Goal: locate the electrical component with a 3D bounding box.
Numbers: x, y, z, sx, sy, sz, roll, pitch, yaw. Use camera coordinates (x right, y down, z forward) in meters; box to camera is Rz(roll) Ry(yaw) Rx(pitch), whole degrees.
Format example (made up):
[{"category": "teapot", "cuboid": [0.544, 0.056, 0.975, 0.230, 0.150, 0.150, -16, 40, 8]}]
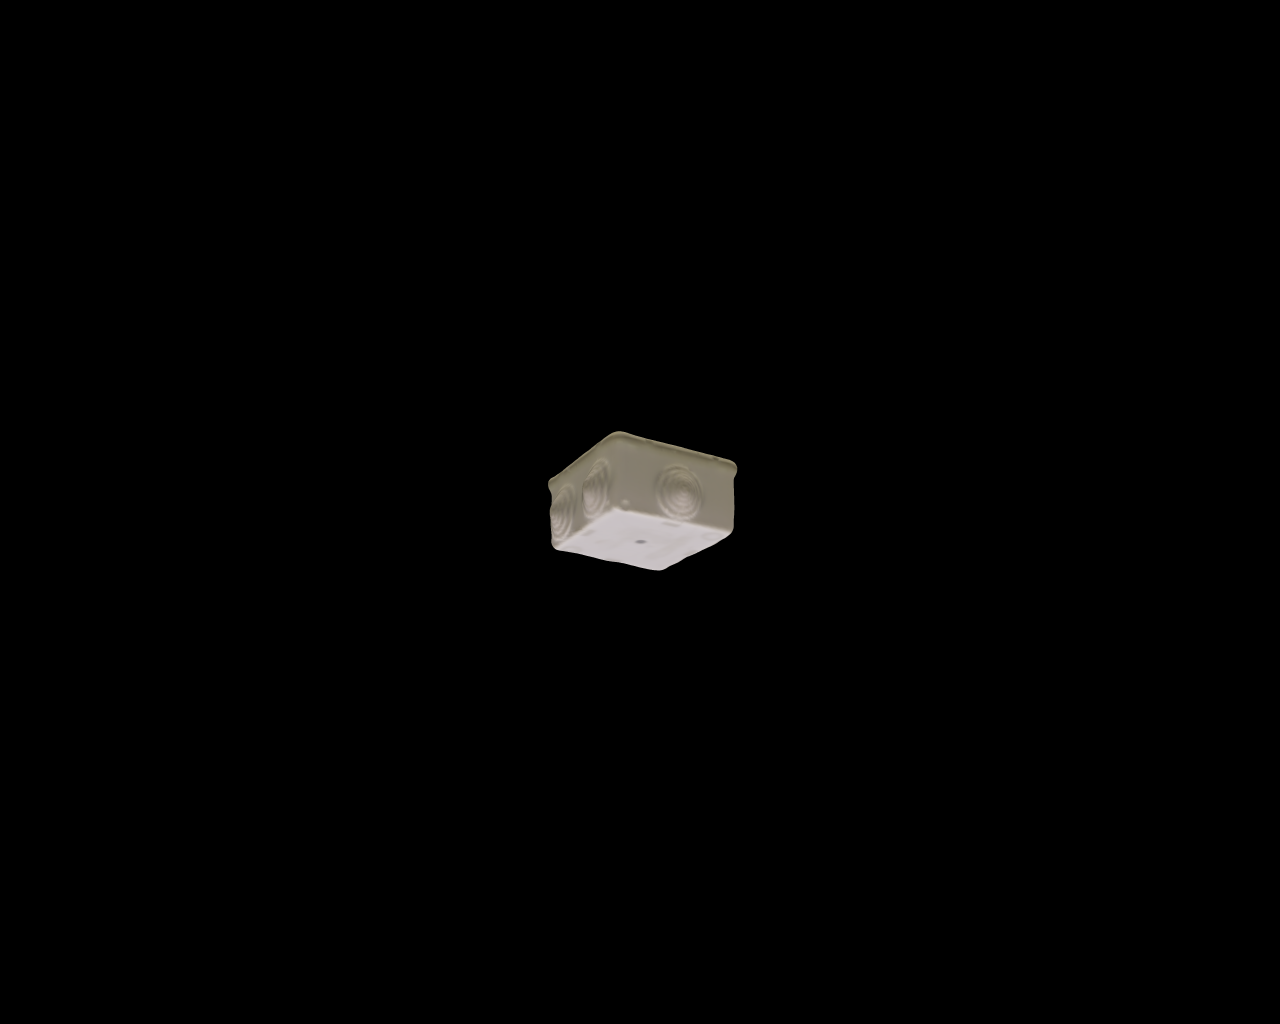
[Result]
[{"category": "electrical component", "cuboid": [0.001, -0.003, 0.650, 0.100, 0.048, 0.099, 13, -26, -29]}]
